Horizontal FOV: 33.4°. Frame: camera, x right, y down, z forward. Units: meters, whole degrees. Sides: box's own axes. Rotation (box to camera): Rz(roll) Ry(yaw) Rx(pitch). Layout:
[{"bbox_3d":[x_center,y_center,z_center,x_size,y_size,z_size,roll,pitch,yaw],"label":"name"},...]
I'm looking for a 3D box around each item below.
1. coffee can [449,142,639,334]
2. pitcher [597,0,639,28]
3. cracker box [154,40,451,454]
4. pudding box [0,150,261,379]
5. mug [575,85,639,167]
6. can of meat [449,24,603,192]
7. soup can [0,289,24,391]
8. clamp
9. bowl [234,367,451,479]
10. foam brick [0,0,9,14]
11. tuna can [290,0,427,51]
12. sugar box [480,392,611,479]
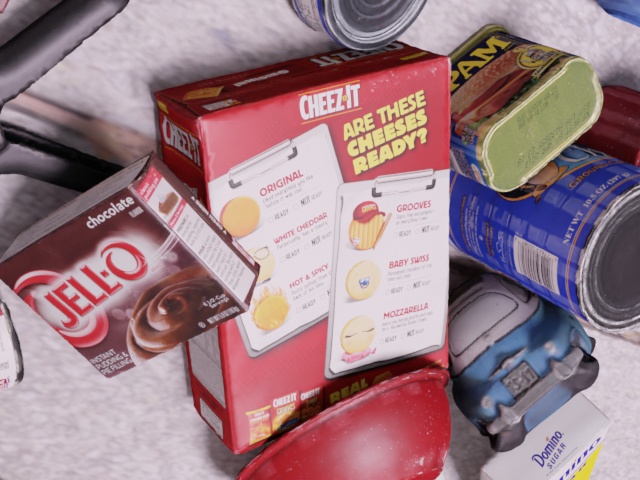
[{"bbox_3d":[0.158,-0.013,0.701,0.102,0.140,0.103,-14,118,-28],"label":"coffee can"},{"bbox_3d":[0.279,-0.247,0.695,0.149,0.145,0.243,14,106,-25],"label":"pitcher"},{"bbox_3d":[-0.004,0.001,0.645,0.164,0.072,0.214,-18,119,-27],"label":"cracker box"},{"bbox_3d":[-0.101,0.016,0.557,0.114,0.039,0.090,-28,117,30],"label":"pudding box"},{"bbox_3d":[0.236,-0.062,0.768,0.117,0.082,0.093,5,108,-35],"label":"mug"},{"bbox_3d":[0.114,-0.083,0.676,0.102,0.084,0.057,-40,127,-12],"label":"can of meat"},{"bbox_3d":[-0.209,0.057,0.536,0.102,0.069,0.068,-18,120,-27],"label":"soup can"},{"bbox_3d":[-0.165,-0.070,0.526,0.171,0.039,0.120,-7,114,-31],"label":"clamp"},{"bbox_3d":[0.026,0.147,0.688,0.162,0.055,0.162,-26,158,-11],"label":"bowl"},{"bbox_3d":[-0.161,-0.140,0.472,0.051,0.078,0.053,26,95,-37],"label":"foam brick"},{"bbox_3d":[0.026,-0.153,0.608,0.086,0.034,0.086,-24,133,-29],"label":"tuna can"},{"bbox_3d":[0.166,0.180,0.808,0.093,0.048,0.176,-40,157,-12],"label":"sugar box"}]
